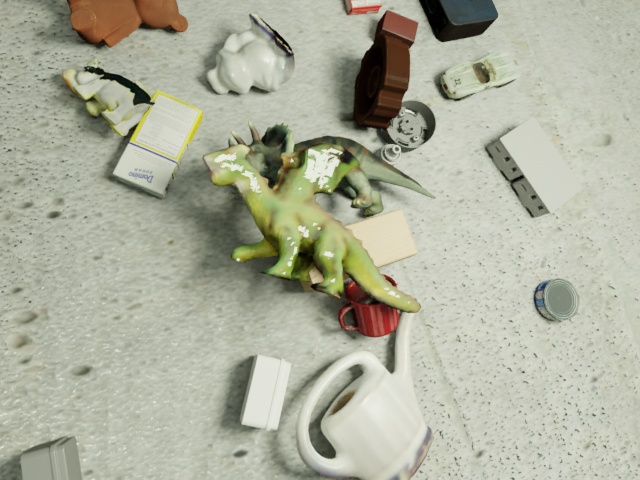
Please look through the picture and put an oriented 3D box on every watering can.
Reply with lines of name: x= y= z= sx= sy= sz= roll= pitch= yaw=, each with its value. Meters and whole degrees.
watering can: x=0.116 y=0.282 z=0.900 sx=0.352 sy=0.102 sz=0.224 roll=-38 pitch=90 yaw=-28

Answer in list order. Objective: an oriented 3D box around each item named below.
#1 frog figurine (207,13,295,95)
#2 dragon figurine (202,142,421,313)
frog figurine: x=-0.132 y=-0.335 z=0.993 sx=0.136 sy=0.125 sz=0.158 roll=43 pitch=108 yaw=-11
dragon figurine: x=0.003 y=-0.042 z=0.832 sx=0.409 sy=0.122 sz=0.244 roll=17 pitch=83 yaw=-16
